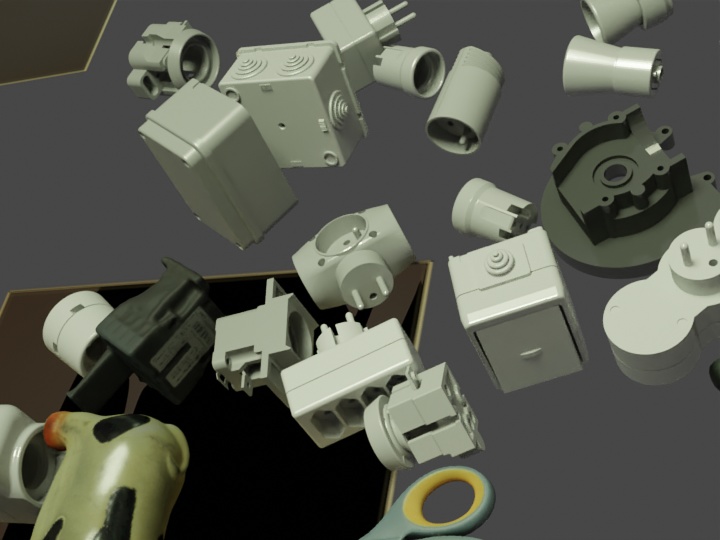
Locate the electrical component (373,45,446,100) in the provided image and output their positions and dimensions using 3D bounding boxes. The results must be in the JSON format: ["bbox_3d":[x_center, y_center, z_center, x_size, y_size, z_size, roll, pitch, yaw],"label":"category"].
[{"bbox_3d":[0.038,-0.158,0.853,0.046,0.040,0.040,22,67,43],"label":"electrical component"}]

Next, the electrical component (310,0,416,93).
[{"bbox_3d":[0.009,-0.198,0.891,0.077,0.047,0.065,-29,48,3],"label":"electrical component"}]

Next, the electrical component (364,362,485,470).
[{"bbox_3d":[0.036,0.092,0.652,0.055,0.066,0.048,-26,13,16],"label":"electrical component"}]

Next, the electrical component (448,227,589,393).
[{"bbox_3d":[0.095,0.024,0.646,0.062,0.096,0.061,-19,50,11],"label":"electrical component"}]

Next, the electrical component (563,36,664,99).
[{"bbox_3d":[0.184,-0.143,0.770,0.065,0.044,0.044,12,61,27],"label":"electrical component"}]

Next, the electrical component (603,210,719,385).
[{"bbox_3d":[0.201,0.000,0.628,0.138,0.073,0.052,-38,48,-6],"label":"electrical component"}]

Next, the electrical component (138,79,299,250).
[{"bbox_3d":[-0.106,-0.078,0.811,0.057,0.113,0.078,-45,49,-15],"label":"electrical component"}]

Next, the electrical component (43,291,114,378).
[{"bbox_3d":[-0.198,0.051,0.797,0.047,0.055,0.055,34,74,36],"label":"electrical component"}]

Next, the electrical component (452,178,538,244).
[{"bbox_3d":[0.092,-0.037,0.734,0.046,0.040,0.040,25,69,32],"label":"electrical component"}]

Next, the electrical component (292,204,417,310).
[{"bbox_3d":[0.000,0.000,0.740,0.077,0.044,0.079,-29,35,3],"label":"electrical component"}]

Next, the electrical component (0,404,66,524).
[{"bbox_3d":[-0.234,0.131,0.723,0.059,0.095,0.053,-4,54,23],"label":"electrical component"}]

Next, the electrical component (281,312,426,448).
[{"bbox_3d":[-0.006,0.060,0.701,0.083,0.047,0.075,-26,48,6],"label":"electrical component"}]

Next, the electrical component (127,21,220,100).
[{"bbox_3d":[-0.163,-0.186,0.960,0.057,0.058,0.078,11,61,35],"label":"electrical component"}]

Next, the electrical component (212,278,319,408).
[{"bbox_3d":[-0.066,0.052,0.739,0.064,0.042,0.081,-14,50,18],"label":"electrical component"}]

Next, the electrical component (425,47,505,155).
[{"bbox_3d":[0.083,-0.131,0.807,0.043,0.043,0.081,7,59,30],"label":"electrical component"}]

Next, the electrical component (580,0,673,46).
[{"bbox_3d":[0.198,-0.196,0.800,0.055,0.045,0.045,-25,48,6],"label":"electrical component"}]

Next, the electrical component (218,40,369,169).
[{"bbox_3d":[-0.052,-0.124,0.831,0.100,0.099,0.048,1,43,26],"label":"electrical component"}]
